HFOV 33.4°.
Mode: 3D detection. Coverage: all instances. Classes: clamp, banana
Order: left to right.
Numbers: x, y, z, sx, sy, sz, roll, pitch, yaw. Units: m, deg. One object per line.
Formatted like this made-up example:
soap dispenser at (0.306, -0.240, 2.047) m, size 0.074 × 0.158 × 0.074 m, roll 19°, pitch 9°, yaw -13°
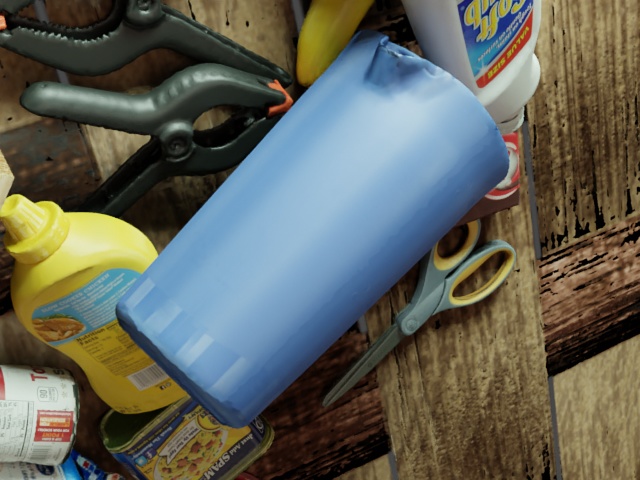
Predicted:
clamp at (-0.108, -0.145, 0.667) m, size 0.209 × 0.036 × 0.164 m, roll -20°, pitch 126°, yaw -15°
clamp at (-0.102, -0.061, 0.694) m, size 0.171 × 0.039 × 0.120 m, roll -11°, pitch 137°, yaw -17°
banana at (0.052, -0.184, 0.719) m, size 0.198 × 0.037 × 0.069 m, roll -35°, pitch 82°, yaw 0°

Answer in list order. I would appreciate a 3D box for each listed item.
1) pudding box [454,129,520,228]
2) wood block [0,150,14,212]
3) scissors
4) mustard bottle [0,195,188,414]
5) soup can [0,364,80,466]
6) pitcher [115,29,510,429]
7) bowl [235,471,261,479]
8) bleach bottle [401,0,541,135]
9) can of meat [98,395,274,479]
pudding box at (0.098, -0.056, 0.809) m, size 0.113 × 0.039 × 0.090 m, roll -18°, pitch 118°, yaw -20°
wood block at (-0.266, 0.028, 0.629) m, size 0.090 × 0.091 × 0.206 m, roll 19°, pitch 102°, yaw -31°
scissors at (0.070, 0.047, 0.855) m, size 0.201 × 0.016 × 0.096 m, roll -31°, pitch 121°, yaw -12°
mustard bottle at (-0.143, 0.037, 0.695) m, size 0.096 × 0.058 × 0.191 m, roll -27°, pitch 134°, yaw 9°
soup can at (-0.219, 0.115, 0.705) m, size 0.102 × 0.069 × 0.068 m, roll 8°, pitch 107°, yaw -30°
pitcher at (-0.004, 0.001, 0.671) m, size 0.242 × 0.145 × 0.149 m, roll -46°, pitch 108°, yaw -12°
bowl at (-0.090, 0.264, 0.845) m, size 0.161 × 0.055 × 0.162 m, roll -11°, pitch 116°, yaw -23°
bleach bottle at (0.102, -0.160, 0.679) m, size 0.102 × 0.068 × 0.250 m, roll -42°, pitch 143°, yaw -9°
can of meat at (-0.099, 0.141, 0.785) m, size 0.102 × 0.057 × 0.084 m, roll -40°, pitch 121°, yaw -7°
